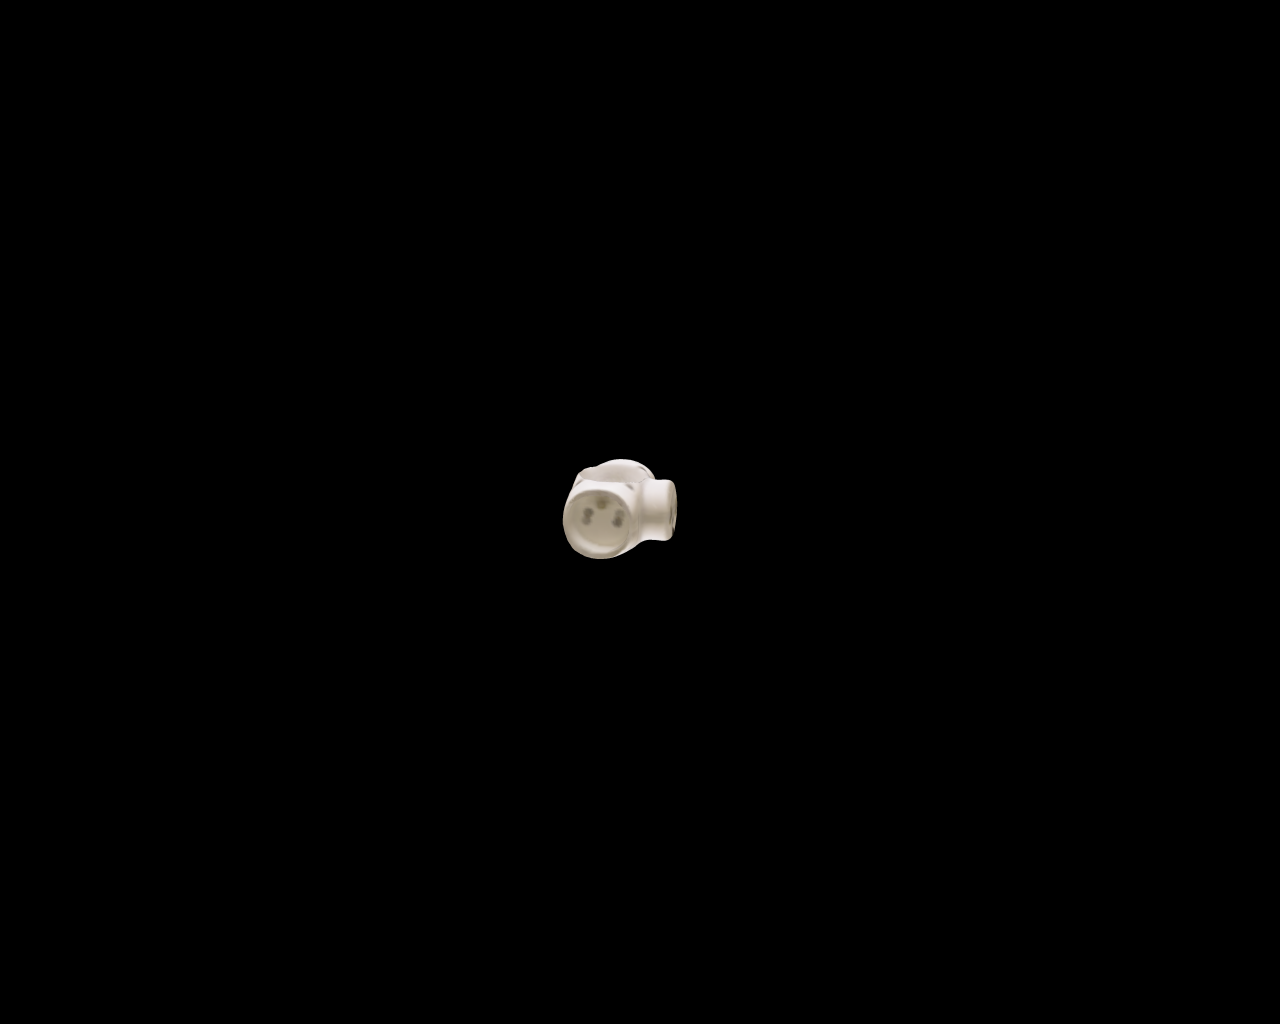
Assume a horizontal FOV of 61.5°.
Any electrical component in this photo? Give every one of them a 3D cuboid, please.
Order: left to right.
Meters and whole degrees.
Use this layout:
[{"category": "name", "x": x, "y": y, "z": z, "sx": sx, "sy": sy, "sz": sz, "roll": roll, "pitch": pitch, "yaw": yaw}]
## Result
[{"category": "electrical component", "x": 0.001, "y": -0.003, "z": 0.650, "sx": 0.079, "sy": 0.044, "sz": 0.077, "roll": 3, "pitch": 16, "yaw": 11}]
